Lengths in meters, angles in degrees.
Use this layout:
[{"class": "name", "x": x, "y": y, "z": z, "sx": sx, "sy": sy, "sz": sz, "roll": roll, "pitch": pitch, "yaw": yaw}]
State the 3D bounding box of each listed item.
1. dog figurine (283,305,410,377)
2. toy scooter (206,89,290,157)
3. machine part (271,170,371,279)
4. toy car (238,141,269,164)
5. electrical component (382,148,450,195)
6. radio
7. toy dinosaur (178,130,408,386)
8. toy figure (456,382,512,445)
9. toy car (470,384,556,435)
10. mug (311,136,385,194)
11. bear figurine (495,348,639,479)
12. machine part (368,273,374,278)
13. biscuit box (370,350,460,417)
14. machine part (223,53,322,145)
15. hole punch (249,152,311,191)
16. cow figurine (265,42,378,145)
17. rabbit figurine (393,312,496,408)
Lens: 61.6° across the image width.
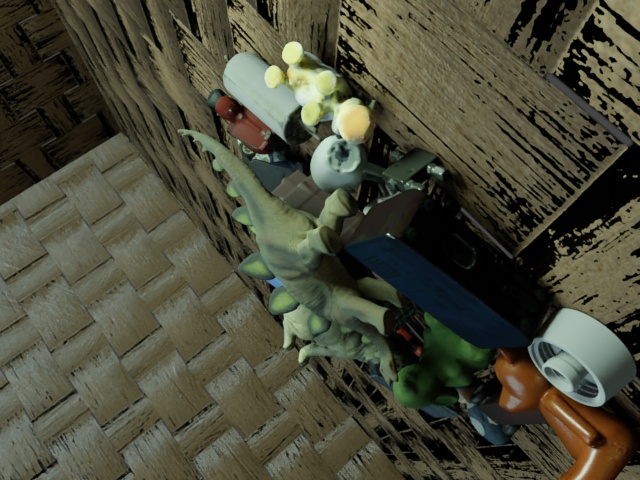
[{"class": "dog figurine", "x": 0.048, "y": 0.145, "z": 0.892, "sx": 0.191, "sy": 0.121, "sz": 0.172, "roll": 1, "pitch": 148, "yaw": 26}, {"class": "toy scooter", "x": -0.108, "y": -0.192, "z": 0.945, "sx": 0.135, "sy": 0.075, "sz": 0.183, "roll": 36, "pitch": -175, "yaw": 29}, {"class": "machine part", "x": -0.002, "y": -0.003, "z": 0.904, "sx": 0.201, "sy": 0.087, "sz": 0.201, "roll": 43, "pitch": 157, "yaw": 9}, {"class": "toy car", "x": -0.109, "y": -0.147, "z": 1.155, "sx": 0.202, "sy": 0.056, "sz": 0.073, "roll": 52, "pitch": 171, "yaw": 5}, {"class": "electrical component", "x": 0.108, "y": -0.082, "z": 0.649, "sx": 0.094, "sy": 0.063, "sz": 0.021, "roll": 37, "pitch": 158, "yaw": 48}, {"class": "radio", "x": 0.154, "y": 0.040, "z": 0.649, "sx": 0.229, "sy": 0.073, "sz": 0.131, "roll": 36, "pitch": 160, "yaw": -8}, {"class": "toy dinosaur", "x": -0.029, "y": 0.017, "z": 0.760, "sx": 0.199, "sy": 0.105, "sz": 0.471, "roll": -26, "pitch": 100, "yaw": 41}, {"class": "toy figure", "x": 0.289, "y": 0.300, "z": 0.986, "sx": 0.154, "sy": 0.058, "sz": 0.064, "roll": 52, "pitch": 140, "yaw": 10}, {"class": "toy car", "x": 0.309, "y": 0.258, "z": 0.839, "sx": 0.089, "sy": 0.053, "sz": 0.202, "roll": 39, "pitch": 159, "yaw": 6}, {"class": "mug", "x": 0.039, "y": -0.102, "z": 0.750, "sx": 0.110, "sy": 0.080, "sz": 0.107, "roll": 21, "pitch": 180, "yaw": 0}, {"class": "bear figurine", "x": 0.289, "y": 0.224, "z": 0.688, "sx": 0.196, "sy": 0.132, "sz": 0.120, "roll": 37, "pitch": -175, "yaw": 28}, {"class": "machine part", "x": 0.070, "y": 0.075, "z": 1.155, "sx": 0.139, "sy": 0.039, "sz": 0.084, "roll": 29, "pitch": 146, "yaw": 59}, {"class": "biscuit box", "x": 0.181, "y": 0.262, "z": 0.993, "sx": 0.202, "sy": 0.059, "sz": 0.063, "roll": 38, "pitch": 142, "yaw": -29}, {"class": "machine part", "x": -0.077, "y": -0.225, "z": 0.849, "sx": 0.243, "sy": 0.079, "sz": 0.079, "roll": 43, "pitch": 162, "yaw": 29}, {"class": "hole punch", "x": -0.072, "y": -0.110, "z": 1.043, "sx": 0.116, "sy": 0.092, "sz": 0.142, "roll": 20, "pitch": 121, "yaw": 12}, {"class": "cow figurine", "x": 0.016, "y": -0.176, "z": 0.685, "sx": 0.167, "sy": 0.068, "sz": 0.098, "roll": 47, "pitch": -157, "yaw": 21}, {"class": "rabbit figurine", "x": 0.181, "y": 0.200, "z": 0.859, "sx": 0.121, "sy": 0.170, "sz": 0.158, "roll": 43, "pitch": 161, "yaw": 32}]
